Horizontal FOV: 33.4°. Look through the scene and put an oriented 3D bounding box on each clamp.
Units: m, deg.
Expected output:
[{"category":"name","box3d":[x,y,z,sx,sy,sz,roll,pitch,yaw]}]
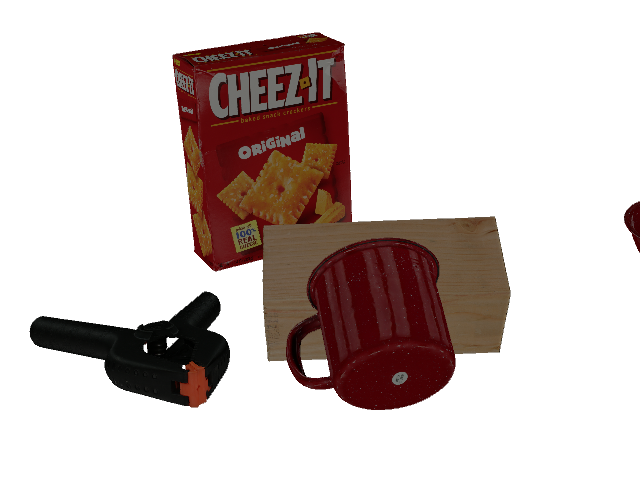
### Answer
[{"category":"clamp","box3d":[-0.121,0.081,0.844,0.164,0.036,0.210,-11,16,-30]}]

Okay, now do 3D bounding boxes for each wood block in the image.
[{"category":"wood block","box3d":[0.054,0.043,0.944,0.206,0.091,0.090,-2,-42,-1]}]

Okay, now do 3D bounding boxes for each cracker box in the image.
[{"category":"cracker box","box3d":[-0.054,-0.091,1.088,0.164,0.214,0.072,-13,25,-23]}]

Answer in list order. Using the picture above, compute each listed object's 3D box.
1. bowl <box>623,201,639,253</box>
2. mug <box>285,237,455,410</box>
[{"category":"bowl","box3d":[0.407,0.006,1.147,0.162,0.055,0.162,-1,26,0]},{"category":"mug","box3d":[0.031,0.062,0.709,0.117,0.081,0.093,-20,-40,12]}]
